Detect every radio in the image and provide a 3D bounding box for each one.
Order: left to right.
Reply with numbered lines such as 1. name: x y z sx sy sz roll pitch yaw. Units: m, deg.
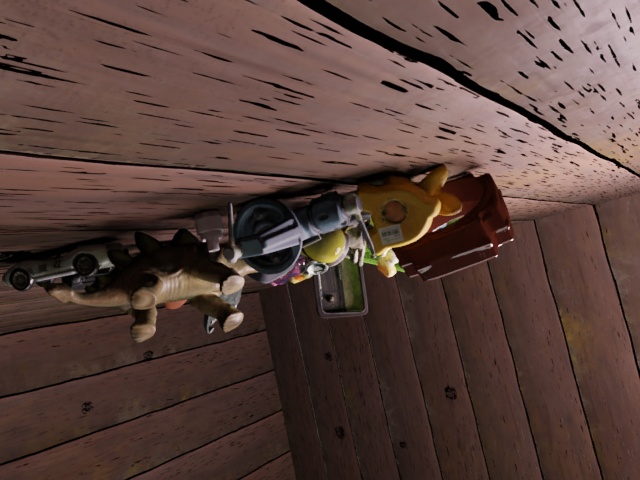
1. radio: 0.044 0.083 1.379 0.131 0.229 0.073 -8 173 2

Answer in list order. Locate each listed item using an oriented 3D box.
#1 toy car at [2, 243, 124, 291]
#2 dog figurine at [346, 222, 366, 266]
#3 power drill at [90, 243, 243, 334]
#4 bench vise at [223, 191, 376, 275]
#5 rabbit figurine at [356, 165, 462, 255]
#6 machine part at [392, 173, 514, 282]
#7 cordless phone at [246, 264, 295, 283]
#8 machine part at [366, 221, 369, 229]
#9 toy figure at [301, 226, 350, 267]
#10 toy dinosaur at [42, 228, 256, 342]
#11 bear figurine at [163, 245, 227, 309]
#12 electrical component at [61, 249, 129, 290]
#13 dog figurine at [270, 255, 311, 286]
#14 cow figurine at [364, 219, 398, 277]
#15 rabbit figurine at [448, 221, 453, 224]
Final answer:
1. toy car: -0.430 0.044 0.903 0.202 0.056 0.073 -12 180 7
2. dog figurine: -0.003 -0.007 1.160 0.191 0.121 0.172 0 173 16
3. power drill: -0.262 0.088 0.971 0.208 0.085 0.232 20 -149 21
4. bench vise: -0.053 -0.011 0.809 0.224 0.128 0.240 -5 -171 25
5. rabbit figurine: 0.146 -0.067 0.903 0.162 0.121 0.173 -24 -176 17
6. machine part: 0.231 -0.029 0.965 0.201 0.087 0.201 -24 -157 24
7. cordless phone: -0.165 0.049 1.284 0.184 0.088 0.146 -7 -166 34
8. machine part: 0.157 -0.042 1.322 0.139 0.039 0.084 -2 165 -26
9. toy figure: -0.018 -0.002 0.993 0.089 0.082 0.180 2 -167 -33
10. toy dinosaur: -0.203 0.054 0.870 0.471 0.105 0.199 0 -151 -45
11. bear figurine: -0.268 0.054 1.146 0.196 0.132 0.120 -36 160 -16
12. electrical component: -0.425 0.058 1.023 0.115 0.058 0.134 -11 174 -32
13. dog figurine: -0.091 0.058 1.447 0.192 0.108 0.219 -11 171 -6
14. cow figurine: 0.146 -0.008 1.104 0.098 0.167 0.068 -28 -145 -18
15. rabbit figurine: 0.281 -0.029 1.301 0.159 0.121 0.170 -6 171 -34
